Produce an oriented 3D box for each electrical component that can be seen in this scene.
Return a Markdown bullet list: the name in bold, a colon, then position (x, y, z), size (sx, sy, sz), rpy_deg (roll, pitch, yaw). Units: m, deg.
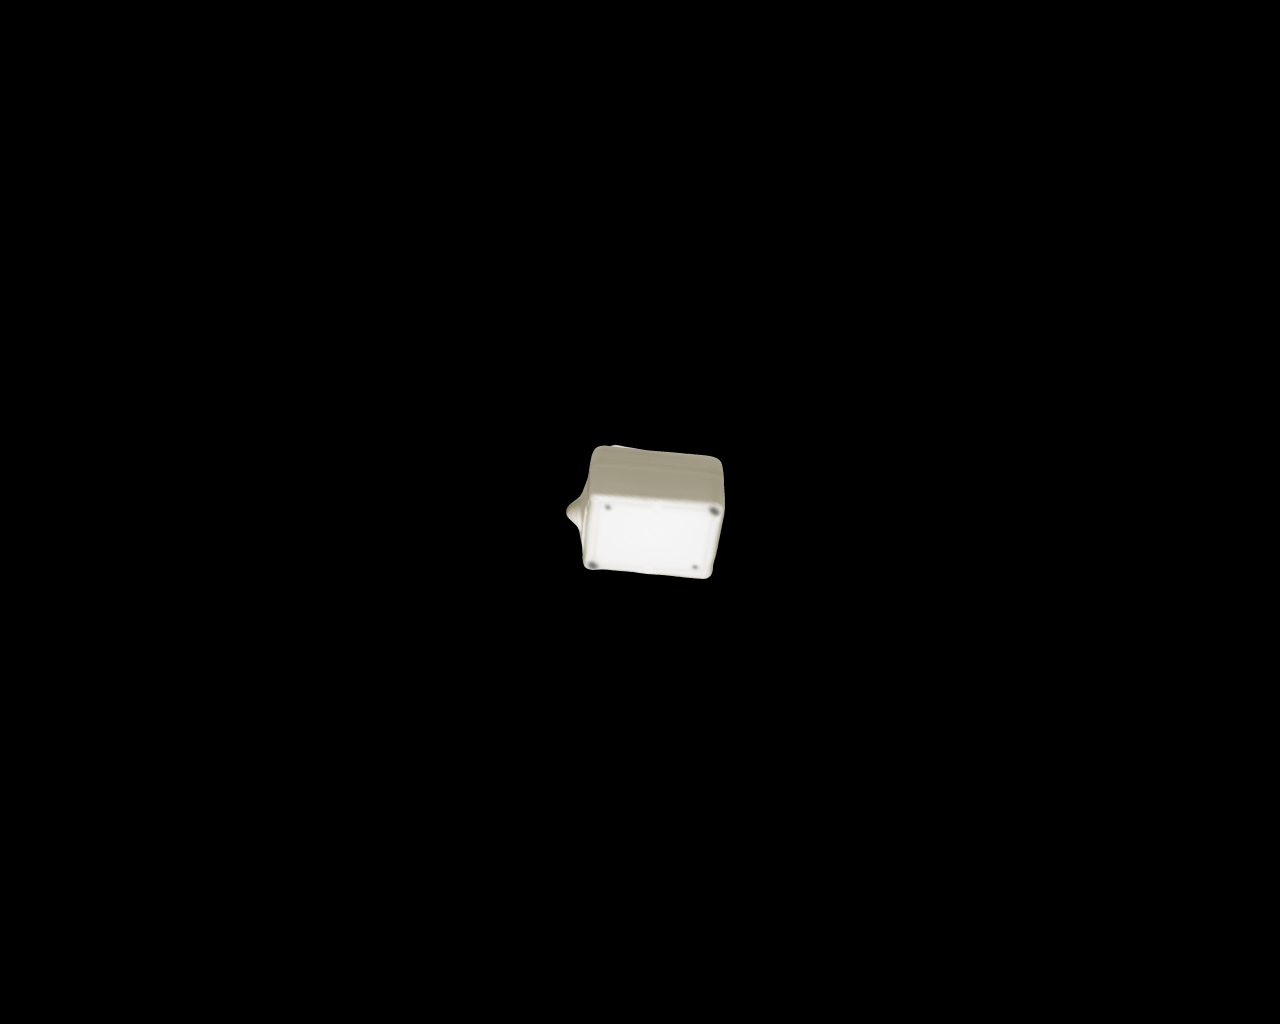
- **electrical component**: position (0.001, -0.003, 0.650), size (0.096, 0.061, 0.061), rpy_deg (5, 37, -4)
